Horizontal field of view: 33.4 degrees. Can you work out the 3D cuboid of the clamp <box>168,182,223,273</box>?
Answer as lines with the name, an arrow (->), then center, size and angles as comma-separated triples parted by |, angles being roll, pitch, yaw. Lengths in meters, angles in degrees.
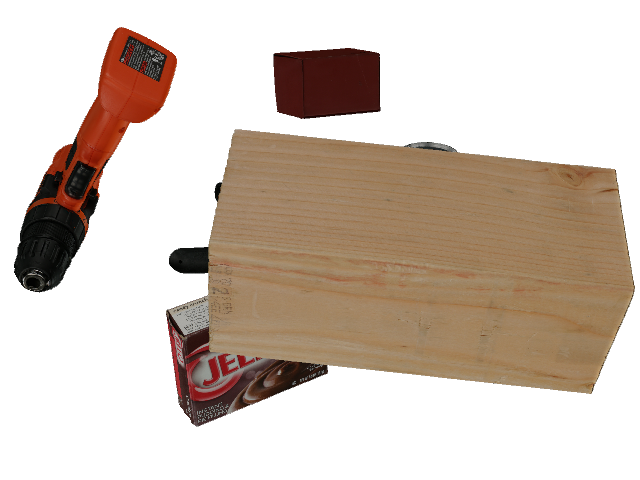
clamp -> -0.045, 0.016, 1.101 | 0.210, 0.036, 0.164 | 23, 34, 9

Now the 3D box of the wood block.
wood block -> 0.049, 0.011, 0.572 | 0.206, 0.090, 0.090 | 6, -44, 1

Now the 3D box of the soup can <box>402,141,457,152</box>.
soup can -> 0.124, -0.056, 1.254 | 0.068, 0.102, 0.068 | 0, 27, 0

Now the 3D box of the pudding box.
pudding box -> -0.051, 0.074, 0.769 | 0.113, 0.090, 0.039 | -21, 44, -22

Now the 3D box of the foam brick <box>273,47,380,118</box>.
foam brick -> 0.006, -0.135, 0.910 | 0.078, 0.051, 0.053 | -9, 18, -27

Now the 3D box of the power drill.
power drill -> -0.188, -0.067, 0.871 | 0.057, 0.188, 0.184 | 27, 32, -19
